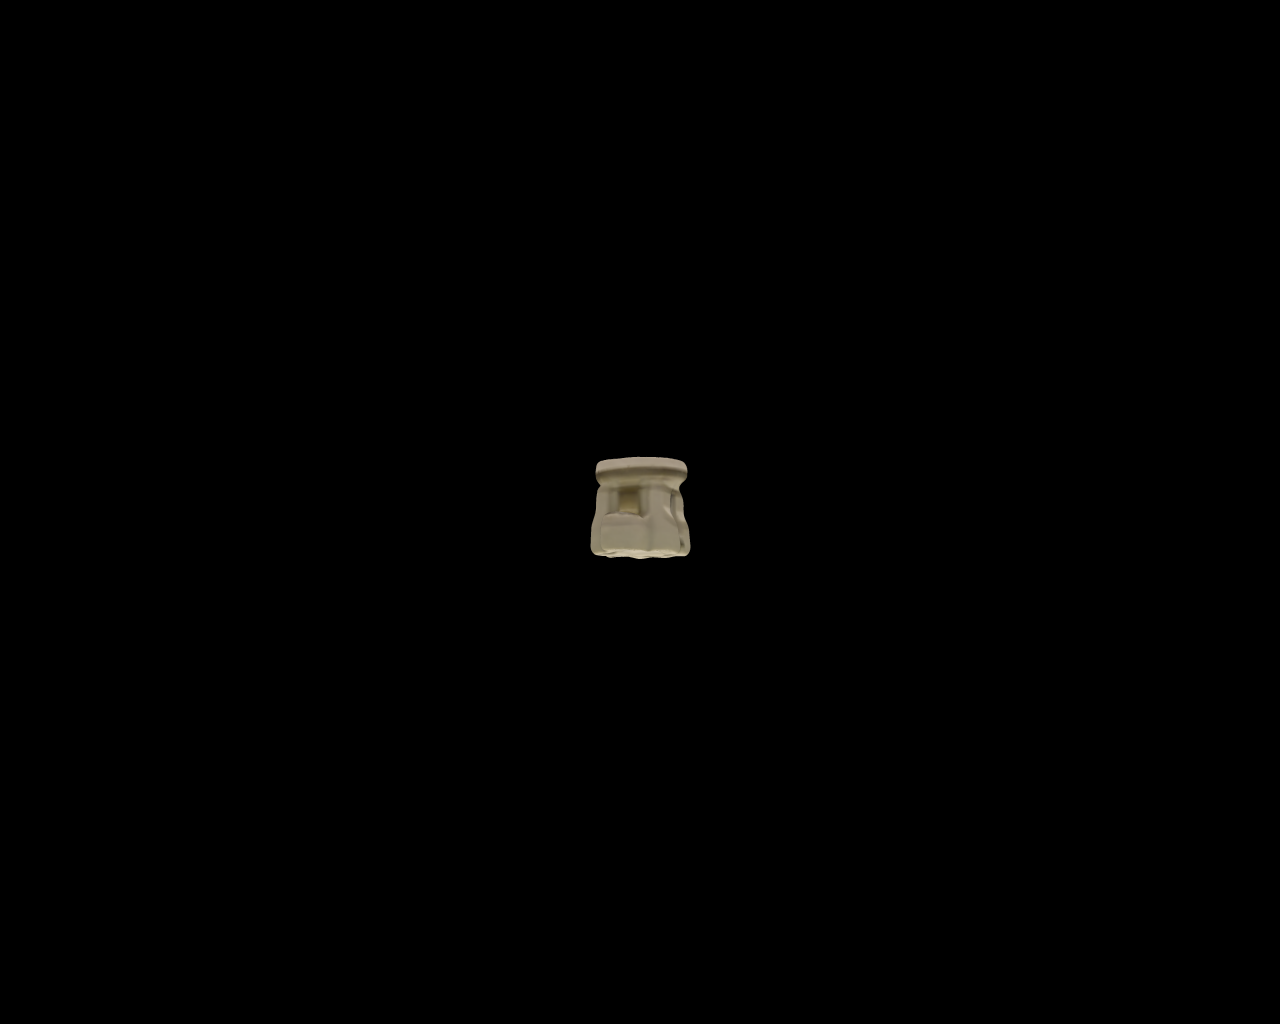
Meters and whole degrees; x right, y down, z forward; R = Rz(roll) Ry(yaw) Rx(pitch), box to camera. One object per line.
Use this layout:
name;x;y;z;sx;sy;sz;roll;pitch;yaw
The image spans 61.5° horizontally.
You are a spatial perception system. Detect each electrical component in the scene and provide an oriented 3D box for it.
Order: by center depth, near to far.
electrical component;0.001;-0.003;0.650;0.058;0.057;0.078;-2;-7;19
